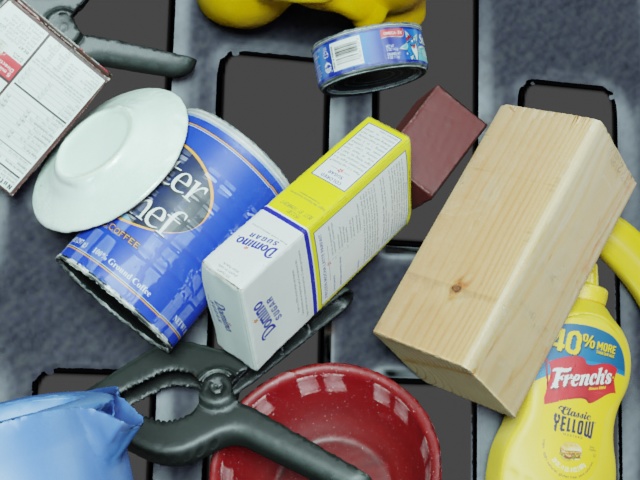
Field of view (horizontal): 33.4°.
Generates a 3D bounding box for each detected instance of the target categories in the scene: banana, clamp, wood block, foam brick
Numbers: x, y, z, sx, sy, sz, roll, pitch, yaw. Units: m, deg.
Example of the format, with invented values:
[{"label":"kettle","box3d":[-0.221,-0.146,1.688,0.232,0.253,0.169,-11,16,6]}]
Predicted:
[{"label":"banana","box3d":[0.257,0.043,0.860,0.069,0.037,0.198,-25,88,-17]},{"label":"clamp","box3d":[-0.178,-0.146,0.783,0.171,0.039,0.120,-31,91,-8]},{"label":"clamp","box3d":[-0.063,0.118,0.742,0.210,0.036,0.164,-11,52,-3]},{"label":"wood block","box3d":[0.139,0.012,0.793,0.090,0.091,0.206,45,71,-44]},{"label":"foam brick","box3d":[0.081,-0.071,0.826,0.051,0.053,0.078,39,75,-6]}]

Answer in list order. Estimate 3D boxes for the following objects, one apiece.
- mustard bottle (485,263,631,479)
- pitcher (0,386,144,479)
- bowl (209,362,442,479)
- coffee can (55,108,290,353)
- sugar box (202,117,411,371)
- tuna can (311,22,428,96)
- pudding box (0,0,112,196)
[{"label":"mustard bottle","box3d":[0.190,0.109,0.824,0.096,0.058,0.191,14,79,-10]},{"label":"pitcher","box3d":[-0.161,0.211,0.591,0.144,0.149,0.243,-12,87,-29]},{"label":"bowl","box3d":[0.006,0.169,0.751,0.162,0.055,0.162,-4,54,6]},{"label":"coffee can","box3d":[-0.099,-0.007,0.747,0.103,0.103,0.140,40,75,-5]},{"label":"sugar box","box3d":[-0.005,0.001,0.749,0.048,0.093,0.176,33,58,30]},{"label":"tuna can","box3d":[0.038,-0.136,0.808,0.086,0.086,0.034,-9,86,-15]},{"label":"pudding box","box3d":[-0.215,-0.101,0.744,0.090,0.039,0.113,40,96,-19]}]
